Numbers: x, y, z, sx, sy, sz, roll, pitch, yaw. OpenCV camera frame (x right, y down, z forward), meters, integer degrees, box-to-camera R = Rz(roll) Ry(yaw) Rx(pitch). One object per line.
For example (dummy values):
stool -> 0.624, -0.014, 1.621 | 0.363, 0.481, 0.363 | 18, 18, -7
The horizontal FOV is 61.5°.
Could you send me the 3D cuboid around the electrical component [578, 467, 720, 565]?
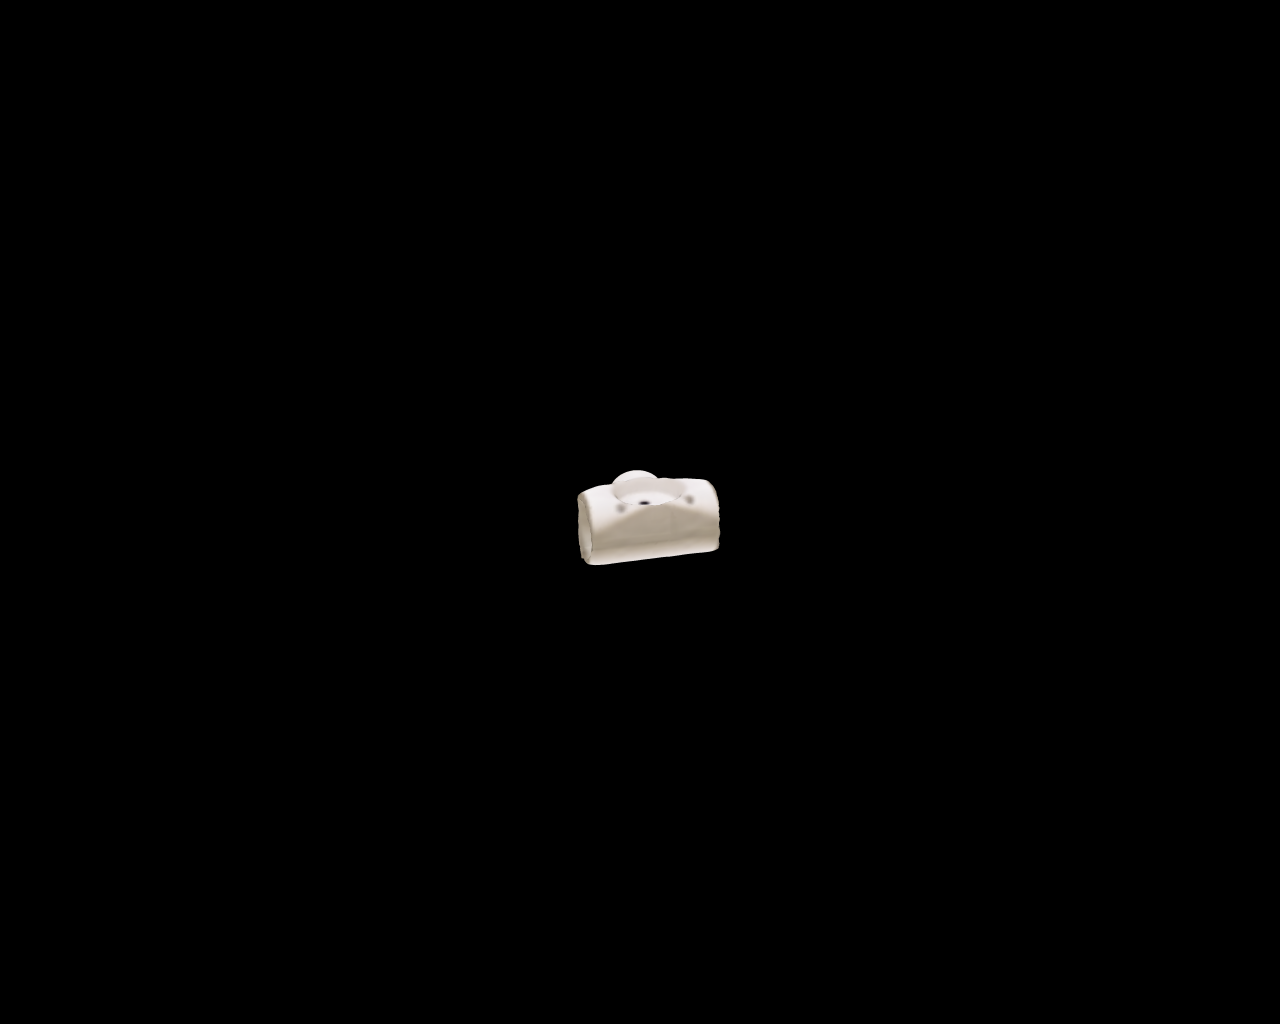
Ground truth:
electrical component -> 0.001, -0.003, 0.650 | 0.077, 0.044, 0.079 | -6, 28, -12
